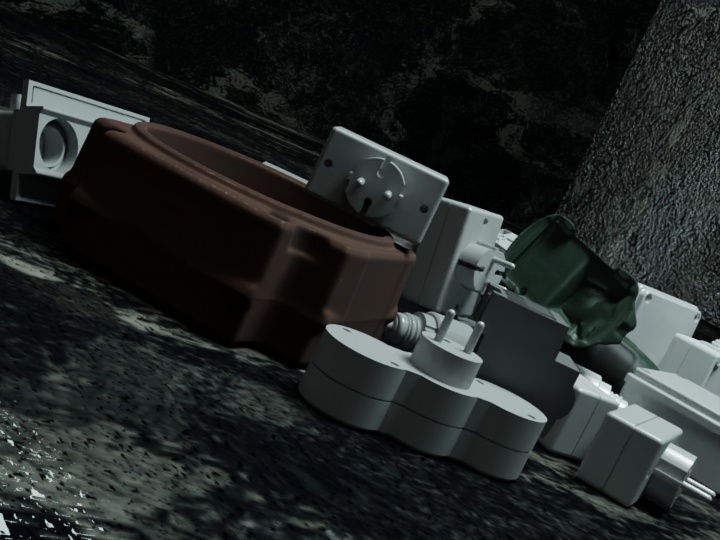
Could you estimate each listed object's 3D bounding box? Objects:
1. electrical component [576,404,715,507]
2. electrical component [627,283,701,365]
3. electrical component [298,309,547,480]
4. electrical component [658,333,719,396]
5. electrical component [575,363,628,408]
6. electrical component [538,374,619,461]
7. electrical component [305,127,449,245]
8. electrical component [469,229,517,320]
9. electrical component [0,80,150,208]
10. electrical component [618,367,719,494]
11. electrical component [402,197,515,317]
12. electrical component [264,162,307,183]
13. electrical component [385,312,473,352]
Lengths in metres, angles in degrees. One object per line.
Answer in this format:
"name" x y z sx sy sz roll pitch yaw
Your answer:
"electrical component" 0.190 0.126 0.686 0.076 0.047 0.083 29 9 24
"electrical component" 0.274 0.069 1.079 0.109 0.108 0.056 18 8 -40
"electrical component" 0.043 0.058 0.588 0.138 0.073 0.052 22 9 -18
"electrical component" 0.323 0.104 1.041 0.062 0.096 0.061 18 10 -43
"electrical component" 0.178 0.100 0.837 0.078 0.040 0.040 26 8 8
"electrical component" 0.148 0.096 0.749 0.076 0.047 0.083 21 9 -28
"electrical component" 0.010 -0.054 0.691 0.083 0.047 0.075 25 8 0
"electrical component" 0.138 0.007 1.112 0.109 0.056 0.109 -11 27 -29
"electrical component" -0.204 -0.081 0.757 0.063 0.078 0.121 5 -2 29
"electrical component" 0.271 0.130 0.869 0.109 0.056 0.109 31 10 35
"electrical component" 0.085 -0.004 0.819 0.076 0.083 0.047 23 9 41
"electrical component" -0.037 -0.039 1.000 0.150 0.061 0.089 25 8 -3
"electrical component" 0.046 0.049 0.770 0.078 0.040 0.040 21 9 -26
